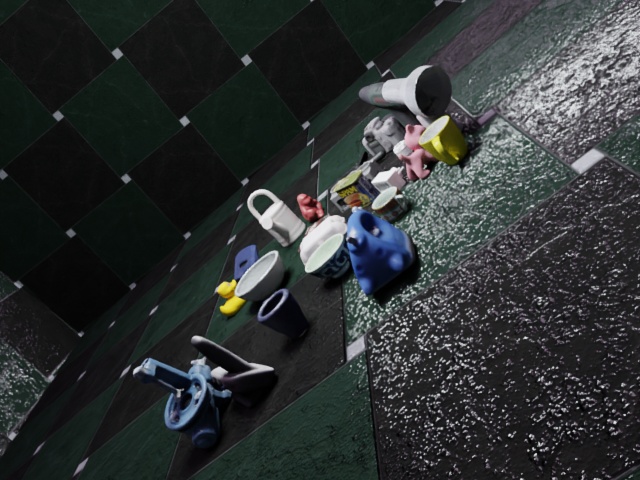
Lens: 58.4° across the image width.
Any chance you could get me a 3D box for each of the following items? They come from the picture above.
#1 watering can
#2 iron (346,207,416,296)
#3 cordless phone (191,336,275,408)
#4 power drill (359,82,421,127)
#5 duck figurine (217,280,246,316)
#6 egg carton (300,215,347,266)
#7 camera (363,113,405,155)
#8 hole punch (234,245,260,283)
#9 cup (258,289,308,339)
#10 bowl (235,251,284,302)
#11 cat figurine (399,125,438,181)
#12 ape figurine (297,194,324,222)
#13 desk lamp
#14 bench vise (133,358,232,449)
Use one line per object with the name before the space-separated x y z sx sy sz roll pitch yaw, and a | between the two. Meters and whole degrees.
watering can | -0.143 -0.076 1.800 0.101 0.194 0.172 -45 17 -3
iron | 0.103 -0.005 1.160 0.118 0.141 0.258 -38 18 19
cordless phone | -0.195 0.249 1.176 0.094 0.185 0.147 -53 19 -26
power drill | 0.217 -0.357 1.605 0.076 0.209 0.229 -47 17 -9
duck figurine | -0.269 0.168 1.706 0.105 0.086 0.077 -53 19 -25
egg carton | 0.013 0.005 1.465 0.150 0.069 0.107 -41 17 12
camera | 0.210 -0.347 1.784 0.142 0.101 0.137 -20 29 53
hole punch | -0.221 0.083 1.785 0.108 0.091 0.101 -32 21 36
cup | -0.079 0.168 1.254 0.092 0.095 0.117 -50 18 -16
bowl | -0.154 0.114 1.587 0.167 0.075 0.167 -40 18 16
cat figurine | 0.237 -0.228 1.412 0.128 0.118 0.067 -53 19 -24
ape figurine | -0.035 -0.106 1.797 0.076 0.092 0.078 -24 27 49
desk lamp | 0.258 -0.324 1.426 0.118 0.214 0.202 -49 18 -14
bench vise | -0.294 0.312 1.198 0.121 0.220 0.207 -46 17 -3
